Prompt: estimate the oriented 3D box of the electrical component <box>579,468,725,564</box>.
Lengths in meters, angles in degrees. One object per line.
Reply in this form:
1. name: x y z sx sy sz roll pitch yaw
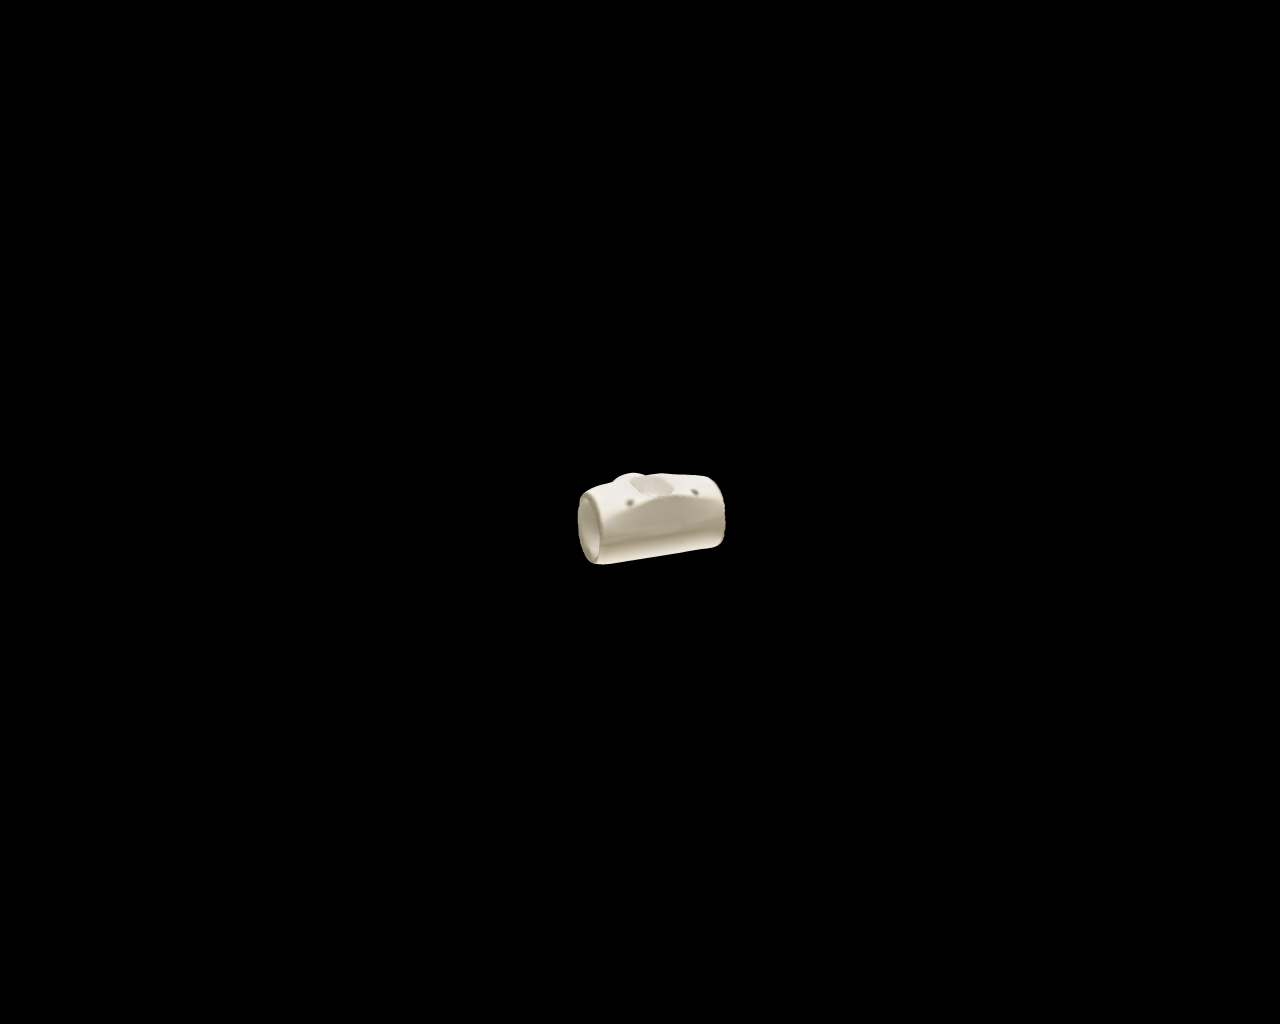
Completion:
1. electrical component: 0.001 -0.003 0.650 0.077 0.043 0.079 -8 24 -18
